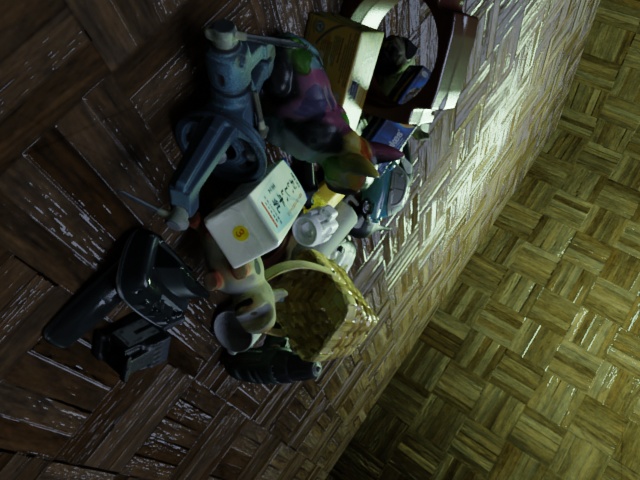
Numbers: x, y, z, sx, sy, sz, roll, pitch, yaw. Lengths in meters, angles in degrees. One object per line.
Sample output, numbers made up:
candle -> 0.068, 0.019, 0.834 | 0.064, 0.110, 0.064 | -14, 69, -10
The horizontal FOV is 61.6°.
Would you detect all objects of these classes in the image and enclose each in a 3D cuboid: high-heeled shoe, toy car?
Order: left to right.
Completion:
high-heeled shoe -> 0.130, -0.123, 1.251 | 0.145, 0.086, 0.248 | 9, 92, -33
toy car -> 0.143, -0.110, 1.162 | 0.109, 0.103, 0.161 | 52, 46, -76

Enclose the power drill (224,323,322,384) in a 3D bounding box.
power drill -> -0.064, 0.202, 1.057 | 0.085, 0.232, 0.207 | 60, 35, -26

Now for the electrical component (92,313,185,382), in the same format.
electrical component -> -0.248, 0.139, 0.755 | 0.119, 0.075, 0.047 | -29, 142, -56

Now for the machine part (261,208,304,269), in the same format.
machine part -> -0.095, -0.001, 0.920 | 0.179, 0.056, 0.179 | -46, 155, -30

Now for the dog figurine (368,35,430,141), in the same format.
dog figurine -> 0.139, -0.288, 1.032 | 0.121, 0.172, 0.190 | -12, 107, -17

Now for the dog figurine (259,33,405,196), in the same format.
dog figurine -> 0.010, -0.163, 0.738 | 0.108, 0.219, 0.191 | -40, 151, -44

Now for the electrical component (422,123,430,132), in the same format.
electrical component -> 0.208, -0.296, 1.160 | 0.115, 0.058, 0.134 | -8, 110, -63

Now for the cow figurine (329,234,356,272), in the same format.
cow figurine -> 0.035, 0.021, 1.189 | 0.098, 0.068, 0.167 | -60, 158, -7

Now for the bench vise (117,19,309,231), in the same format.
bench vise -> -0.119, -0.123, 0.624 | 0.223, 0.129, 0.240 | 117, -5, -60

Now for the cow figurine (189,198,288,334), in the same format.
cow figurine -> -0.117, 0.044, 0.782 | 0.085, 0.195, 0.127 | -25, 167, 12

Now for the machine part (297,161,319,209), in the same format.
machine part -> -0.021, -0.127, 0.915 | 0.084, 0.039, 0.138 | -91, -178, -55

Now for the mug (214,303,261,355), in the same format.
mug -> -0.135, 0.156, 0.994 | 0.107, 0.081, 0.109 | -39, 145, -58

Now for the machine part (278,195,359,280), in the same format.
machine part -> -0.002, -0.003, 1.077 | 0.243, 0.079, 0.079 | -50, 155, -21

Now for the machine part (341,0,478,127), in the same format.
machine part -> 0.124, -0.288, 0.821 | 0.087, 0.201, 0.201 | -18, 127, -46

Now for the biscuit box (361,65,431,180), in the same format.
biscuit box -> 0.129, -0.203, 0.935 | 0.059, 0.063, 0.202 | 32, 97, -23

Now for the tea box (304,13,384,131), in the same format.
tea box -> 0.020, -0.244, 0.814 | 0.068, 0.098, 0.169 | -26, 142, -51

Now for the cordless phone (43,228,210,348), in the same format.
cordless phone -> -0.252, 0.086, 0.705 | 0.184, 0.089, 0.146 | -42, 154, -12
